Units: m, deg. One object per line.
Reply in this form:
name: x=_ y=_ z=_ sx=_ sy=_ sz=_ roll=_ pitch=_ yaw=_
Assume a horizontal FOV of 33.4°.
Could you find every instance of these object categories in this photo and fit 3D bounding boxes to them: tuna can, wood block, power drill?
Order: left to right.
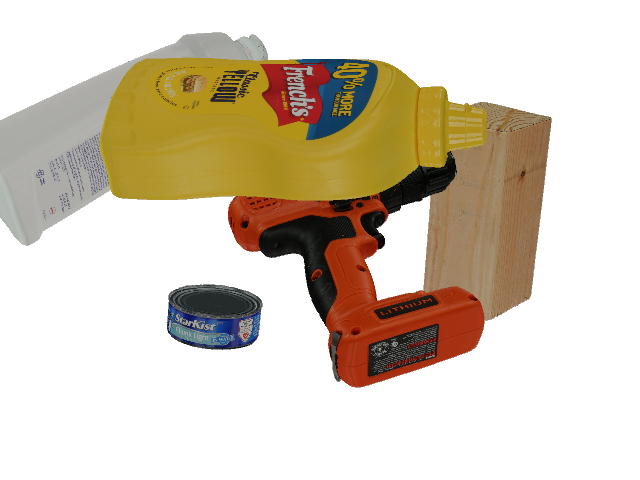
tuna can: x=-0.097 y=0.069 z=0.972 sx=0.086 sy=0.034 sz=0.086 roll=6 pitch=15 yaw=-2
power drill: x=0.044 y=0.008 z=0.772 sx=0.184 sy=0.057 sz=0.188 roll=-18 pitch=45 yaw=-12
wood block: x=0.177 y=-0.033 z=1.140 sx=0.090 sy=0.206 sz=0.090 roll=20 pitch=28 yaw=38

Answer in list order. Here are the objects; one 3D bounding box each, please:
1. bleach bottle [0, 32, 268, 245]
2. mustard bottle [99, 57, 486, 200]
bleach bottle: x=-0.152 y=-0.097 z=0.869 sx=0.250 sy=0.068 sz=0.102 roll=-31 pitch=-28 yaw=-22
mustard bottle: x=-0.011 y=-0.059 z=0.555 sx=0.192 sy=0.058 sz=0.096 roll=2 pitch=37 yaw=11
